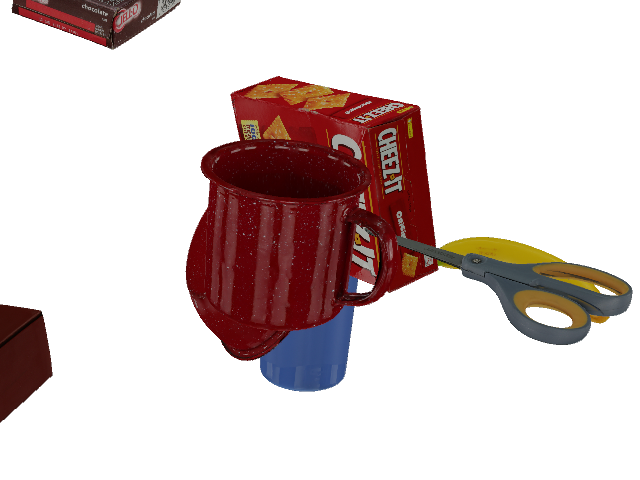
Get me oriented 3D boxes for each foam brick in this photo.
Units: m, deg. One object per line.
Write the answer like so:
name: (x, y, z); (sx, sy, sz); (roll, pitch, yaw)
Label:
foam brick: (-0.224, 0.083, 0.710); (0.053, 0.051, 0.078); (7, 29, 23)

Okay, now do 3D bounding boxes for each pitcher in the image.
pitcher: (-0.026, 0.055, 1.296); (0.149, 0.243, 0.144); (13, 20, 25)

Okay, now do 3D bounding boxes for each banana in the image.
banana: (0.197, 0.033, 1.060); (0.198, 0.069, 0.037); (14, -33, 27)

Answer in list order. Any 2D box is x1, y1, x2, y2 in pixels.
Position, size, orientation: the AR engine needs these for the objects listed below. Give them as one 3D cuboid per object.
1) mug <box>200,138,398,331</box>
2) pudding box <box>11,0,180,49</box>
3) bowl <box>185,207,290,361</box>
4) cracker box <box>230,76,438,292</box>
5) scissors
mug: (-0.011, 0.000, 0.587); (0.117, 0.081, 0.093); (17, 26, 22)
pudding box: (-0.168, -0.194, 0.821); (0.090, 0.039, 0.113); (22, 34, 12)
bowl: (-0.059, 0.010, 0.832); (0.055, 0.162, 0.162); (22, -11, -29)
cracker box: (0.009, -0.059, 1.025); (0.072, 0.164, 0.214); (-25, 29, -30)
scissors: (0.110, 0.029, 0.737); (0.202, 0.016, 0.096); (10, 31, 20)
